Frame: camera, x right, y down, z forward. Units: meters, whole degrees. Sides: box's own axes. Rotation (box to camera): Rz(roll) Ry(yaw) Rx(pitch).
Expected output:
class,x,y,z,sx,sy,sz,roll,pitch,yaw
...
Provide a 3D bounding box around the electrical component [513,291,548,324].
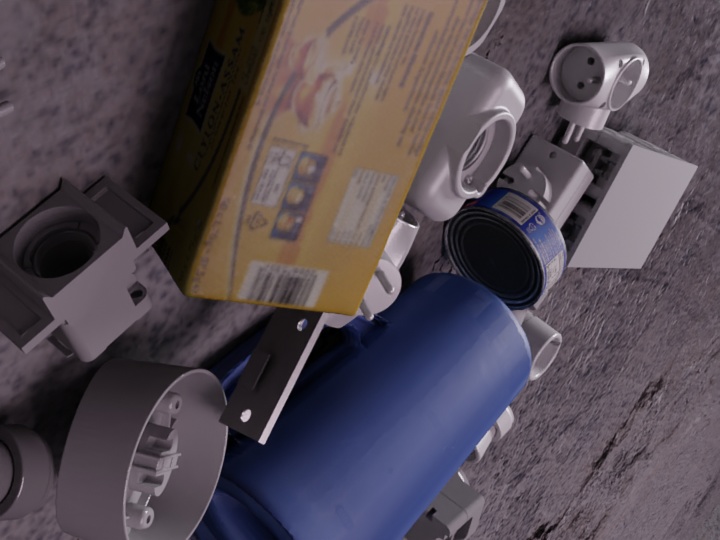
class,x,y,z,sx,sy,sz,roll,pitch,yaw
electrical component,0.123,0.025,0.884,0.055,0.045,0.045,-53,153,-6

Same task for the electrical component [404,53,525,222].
class,x,y,z,sx,sy,sz,roll,pitch,yaw
electrical component,0.053,-0.081,0.642,0.095,0.059,0.054,-56,153,1

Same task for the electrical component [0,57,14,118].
class,x,y,z,sx,sy,sz,roll,pitch,yaw
electrical component,-0.153,-0.048,0.364,0.079,0.043,0.077,-35,146,-34

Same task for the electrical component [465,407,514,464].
class,x,y,z,sx,sy,sz,roll,pitch,yaw
electrical component,0.109,0.144,0.990,0.055,0.045,0.045,-39,148,-30

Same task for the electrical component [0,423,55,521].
class,x,y,z,sx,sy,sz,roll,pitch,yaw
electrical component,-0.172,0.091,0.483,0.045,0.045,0.055,-60,153,7

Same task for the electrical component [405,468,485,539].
class,x,y,z,sx,sy,sz,roll,pitch,yaw
electrical component,0.055,0.191,0.905,0.056,0.089,0.050,-31,144,-39

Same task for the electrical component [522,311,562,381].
class,x,y,z,sx,sy,sz,roll,pitch,yaw
electrical component,0.148,0.066,0.966,0.055,0.047,0.055,-39,148,-30

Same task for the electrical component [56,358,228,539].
class,x,y,z,sx,sy,sz,roll,pitch,yaw
electrical component,-0.109,0.093,0.539,0.099,0.064,0.099,13,90,-85

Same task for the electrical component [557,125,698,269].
class,x,y,z,sx,sy,sz,roll,pitch,yaw
electrical component,0.210,-0.062,0.912,0.186,0.060,0.105,1,119,-58

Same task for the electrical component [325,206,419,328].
class,x,y,z,sx,sy,sz,roll,pitch,yaw
electrical component,0.000,0.000,0.616,0.043,0.079,0.077,29,107,-31

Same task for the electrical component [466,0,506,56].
class,x,y,z,sx,sy,sz,roll,pitch,yaw
electrical component,0.038,-0.145,0.552,0.089,0.056,0.050,-59,152,6

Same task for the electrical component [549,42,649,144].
class,x,y,z,sx,sy,sz,roll,pitch,yaw
electrical component,0.171,-0.129,0.795,0.077,0.044,0.079,-17,134,-51

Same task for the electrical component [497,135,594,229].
class,x,y,z,sx,sy,sz,roll,pitch,yaw
electrical component,0.124,-0.056,0.795,0.083,0.047,0.076,-57,153,2

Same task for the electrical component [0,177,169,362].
class,x,y,z,sx,sy,sz,roll,pitch,yaw
electrical component,-0.124,0.004,0.470,0.081,0.042,0.063,-44,152,-22
